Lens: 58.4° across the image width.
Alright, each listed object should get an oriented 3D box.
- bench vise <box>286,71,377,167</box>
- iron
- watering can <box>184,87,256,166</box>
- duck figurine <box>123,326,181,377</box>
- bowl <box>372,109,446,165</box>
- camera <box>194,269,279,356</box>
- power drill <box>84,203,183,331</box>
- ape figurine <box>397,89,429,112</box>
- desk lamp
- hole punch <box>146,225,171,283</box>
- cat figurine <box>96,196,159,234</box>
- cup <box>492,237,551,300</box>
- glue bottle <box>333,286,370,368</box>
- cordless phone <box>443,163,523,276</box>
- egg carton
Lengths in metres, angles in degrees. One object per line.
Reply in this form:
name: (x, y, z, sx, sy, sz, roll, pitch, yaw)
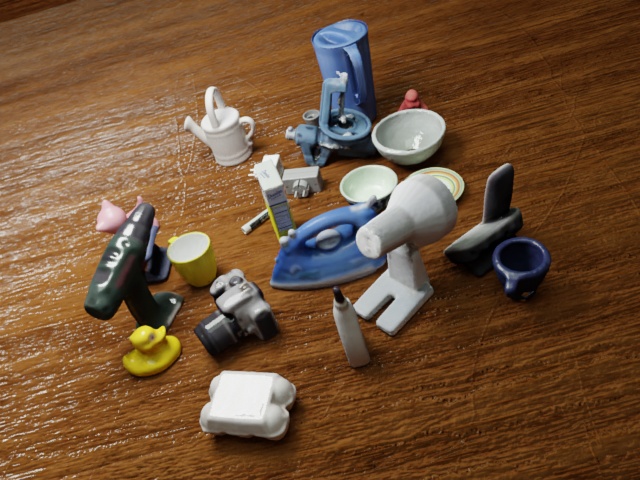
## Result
bench vise: (0.019, -0.266, 1.300, 0.207, 0.220, 0.121, -18, 44, 0)
iron: (0.010, 0.004, 1.090, 0.258, 0.142, 0.118, -20, 44, -2)
watering can: (-0.251, -0.286, 1.425, 0.173, 0.194, 0.100, -20, 44, -2)
duck figurine: (-0.316, 0.194, 1.044, 0.104, 0.086, 0.077, -26, 44, -8)
bowl: (0.204, -0.222, 1.302, 0.167, 0.075, 0.167, -9, 44, 9)
camera: (-0.168, 0.134, 1.047, 0.137, 0.101, 0.142, -34, 46, -16)
power drill: (-0.342, 0.075, 1.083, 0.075, 0.209, 0.230, 4, 48, 21)
ape figurine: (0.223, -0.319, 1.380, 0.077, 0.092, 0.076, 3, 47, 21)
desk lamp: (0.140, 0.019, 0.980, 0.117, 0.214, 0.203, 27, 59, 37)
hole punch: (-0.380, 0.035, 1.220, 0.101, 0.091, 0.108, -11, 44, 7)
cat figurine: (-0.449, -0.050, 1.308, 0.128, 0.118, 0.067, -37, 47, -19)
cup: (0.333, 0.067, 0.957, 0.091, 0.095, 0.118, 12, 51, 28)
glue bottle: (0.044, 0.131, 0.928, 0.037, 0.173, 0.078, -17, 44, 1)
cordless phone: (0.288, -0.042, 1.014, 0.148, 0.185, 0.093, -36, 46, -18)
egg carton: (-0.114, 0.266, 0.919, 0.150, 0.069, 0.107, -2, 46, 16)
